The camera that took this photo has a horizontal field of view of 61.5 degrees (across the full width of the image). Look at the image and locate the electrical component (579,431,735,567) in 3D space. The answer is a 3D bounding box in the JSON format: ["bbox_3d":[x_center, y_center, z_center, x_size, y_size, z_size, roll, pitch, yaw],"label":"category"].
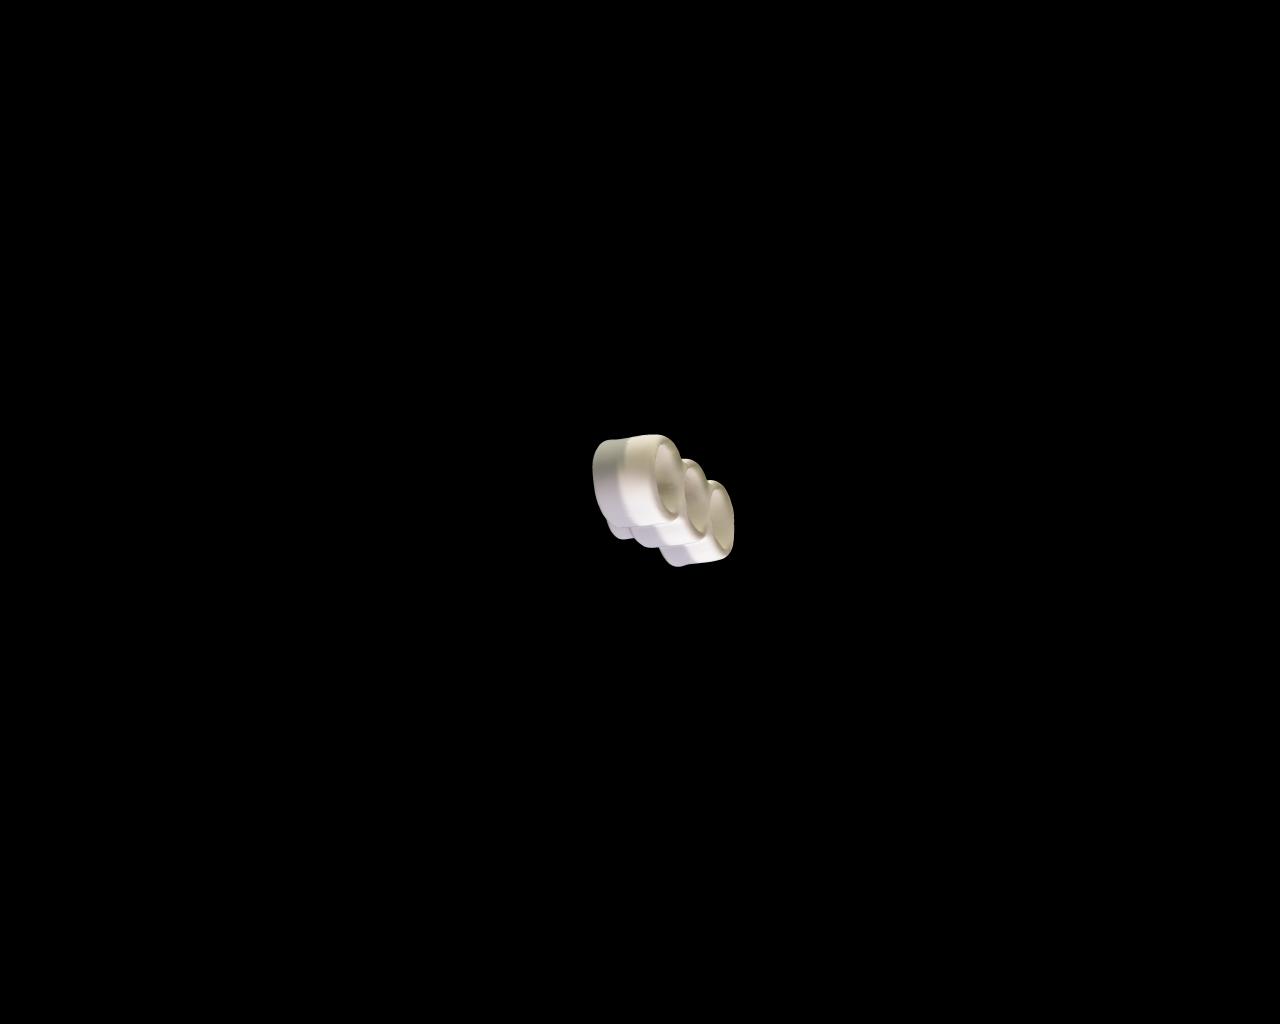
[{"bbox_3d":[0.001,-0.003,0.650,0.074,0.052,0.138,-8,-20,22],"label":"electrical component"}]
